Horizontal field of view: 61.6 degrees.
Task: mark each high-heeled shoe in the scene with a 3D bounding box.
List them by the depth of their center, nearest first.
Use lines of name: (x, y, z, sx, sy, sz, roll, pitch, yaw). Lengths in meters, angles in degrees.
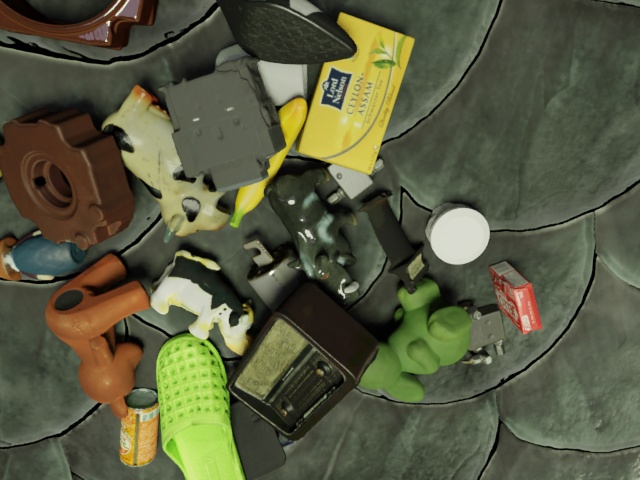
high-heeled shoe: (-0.062, -0.287, 0.596, 0.249, 0.086, 0.145, 21, 64, -3)

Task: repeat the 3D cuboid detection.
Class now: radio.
radio: (-0.028, 0.168, 0.704, 0.131, 0.073, 0.229, 39, 137, 6)

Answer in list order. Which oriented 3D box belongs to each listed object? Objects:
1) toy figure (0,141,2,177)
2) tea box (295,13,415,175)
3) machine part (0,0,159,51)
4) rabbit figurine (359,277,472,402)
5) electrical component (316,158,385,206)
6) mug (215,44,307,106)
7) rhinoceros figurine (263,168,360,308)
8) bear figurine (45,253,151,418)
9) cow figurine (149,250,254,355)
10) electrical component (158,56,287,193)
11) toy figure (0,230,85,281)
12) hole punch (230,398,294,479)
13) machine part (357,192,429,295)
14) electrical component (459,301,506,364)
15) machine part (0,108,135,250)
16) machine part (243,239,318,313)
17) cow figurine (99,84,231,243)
toy figure: (-0.485, -0.098, 0.660, 0.180, 0.082, 0.089, 3, 111, -2)
tea box: (0.039, -0.175, 0.662, 0.098, 0.068, 0.169, 15, 99, -9)
machine part: (-0.284, -0.324, 0.593, 0.201, 0.087, 0.201, 8, 109, -7)
rabbit figurine: (0.112, 0.153, 0.763, 0.170, 0.121, 0.158, -24, 137, -15)
electrical component: (0.039, -0.090, 0.726, 0.094, 0.021, 0.063, -36, 106, 9)
mug: (-0.070, -0.196, 0.661, 0.107, 0.081, 0.109, 2, 137, 2)
rhinoceros figurine: (-0.001, -0.002, 0.698, 0.073, 0.112, 0.190, -19, 106, 30)
bear figurine: (-0.286, 0.139, 0.741, 0.132, 0.120, 0.195, -34, 133, -24)
cow figurine: (-0.147, 0.087, 0.754, 0.167, 0.068, 0.098, 35, 97, -15)
electrical component: (-0.104, -0.125, 0.604, 0.115, 0.058, 0.134, -14, 103, 17)
toy figure: (-0.398, 0.025, 0.719, 0.155, 0.064, 0.057, -7, 147, 3)
hole punch: (-0.110, 0.297, 0.826, 0.142, 0.092, 0.116, -26, 82, 8)
machine part: (0.105, 0.000, 0.740, 0.039, 0.084, 0.138, -22, 102, 41)
electrical component: (0.240, 0.139, 0.804, 0.078, 0.045, 0.102, -12, 109, -1)
machine part: (-0.312, -0.073, 0.654, 0.180, 0.056, 0.179, 13, 121, 22)
machine part: (-0.024, 0.095, 0.756, 0.079, 0.079, 0.243, -32, 107, 7)
cow figurine: (-0.192, -0.084, 0.682, 0.127, 0.085, 0.194, -45, 108, 5)
